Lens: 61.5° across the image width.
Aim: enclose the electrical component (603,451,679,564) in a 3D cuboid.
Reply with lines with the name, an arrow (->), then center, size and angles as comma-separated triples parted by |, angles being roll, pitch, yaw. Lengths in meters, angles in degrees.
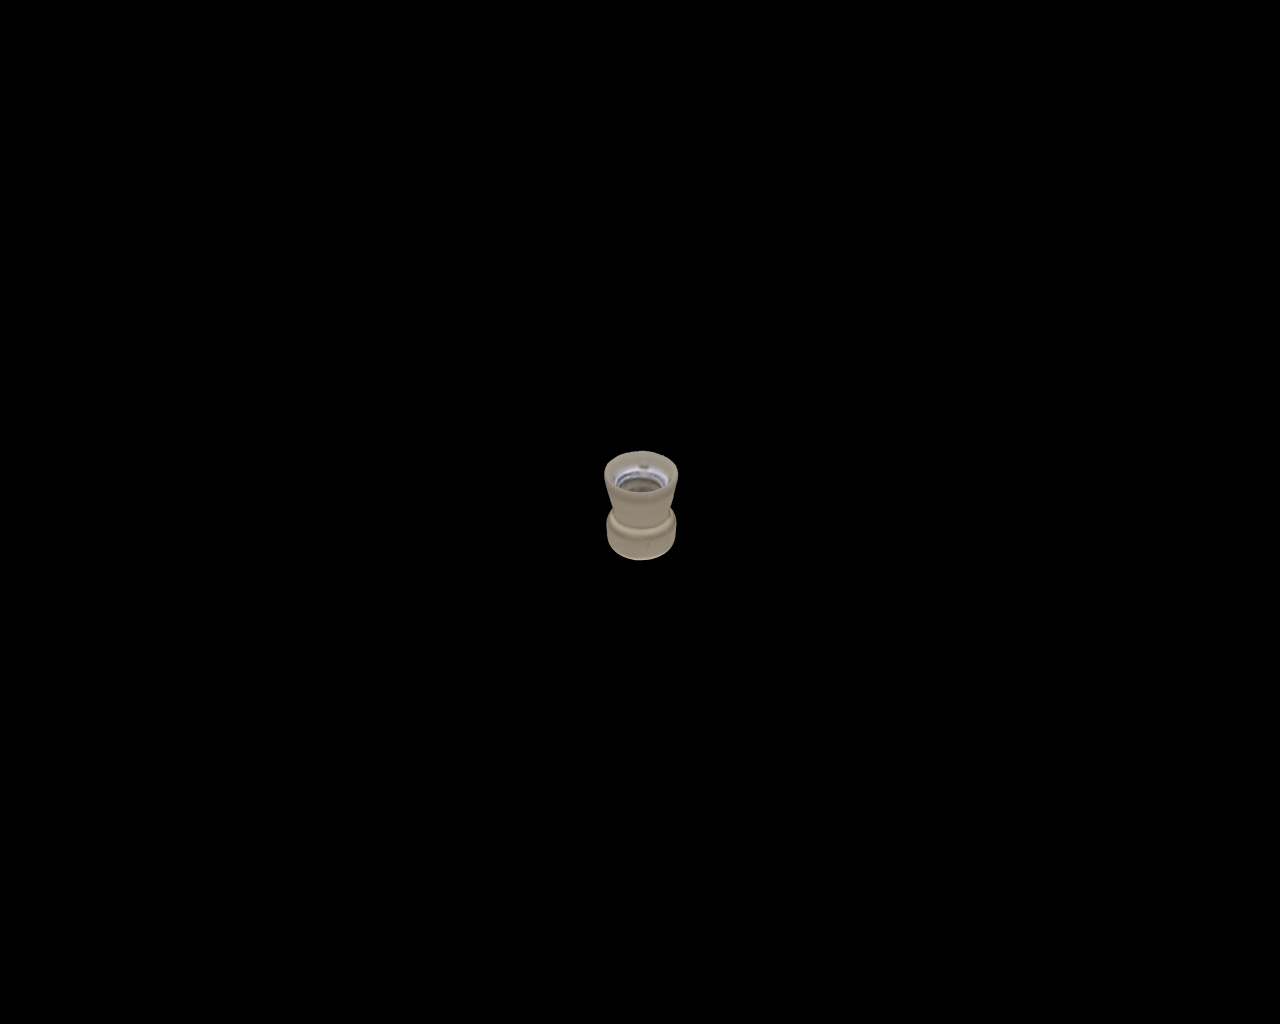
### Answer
electrical component -> 0.001, -0.003, 0.650 | 0.045, 0.055, 0.045 | 0, 37, 0
